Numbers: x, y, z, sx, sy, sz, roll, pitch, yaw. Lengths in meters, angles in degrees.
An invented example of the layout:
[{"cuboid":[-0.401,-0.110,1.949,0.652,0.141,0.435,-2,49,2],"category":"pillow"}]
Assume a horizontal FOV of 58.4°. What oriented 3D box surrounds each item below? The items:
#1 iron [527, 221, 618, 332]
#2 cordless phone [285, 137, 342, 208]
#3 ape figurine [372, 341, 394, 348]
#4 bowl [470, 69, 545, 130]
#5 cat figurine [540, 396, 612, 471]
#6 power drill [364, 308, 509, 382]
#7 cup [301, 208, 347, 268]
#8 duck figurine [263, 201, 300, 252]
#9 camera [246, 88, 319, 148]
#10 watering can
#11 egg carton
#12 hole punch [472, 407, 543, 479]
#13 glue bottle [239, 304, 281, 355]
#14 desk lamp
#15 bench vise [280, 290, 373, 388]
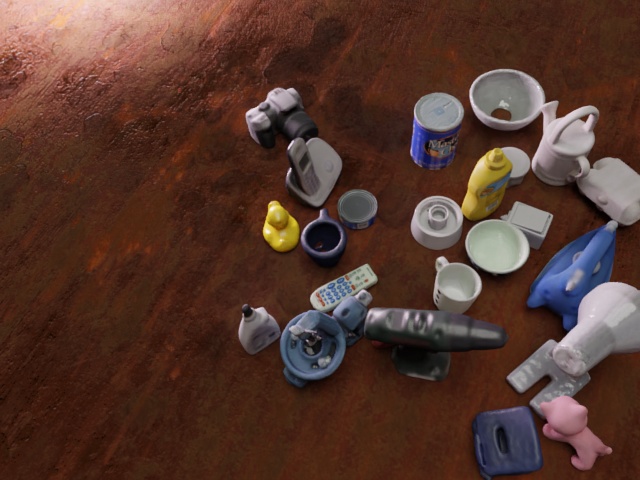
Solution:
[{"cuboid":[0.506,0.039,1.085,0.118,0.141,0.259,34,69,21],"category":"iron"},{"cuboid":[-0.018,-0.171,1.216,0.094,0.185,0.148,19,64,14],"category":"cordless phone"},{"cuboid":[0.122,0.162,1.075,0.076,0.092,0.078,22,65,16],"category":"ape figurine"},{"cuboid":[0.426,-0.310,1.321,0.167,0.075,0.167,-2,61,4],"category":"bowl"},{"cuboid":[0.426,0.313,0.954,0.067,0.118,0.127,-39,65,-16],"category":"cat figurine"},{"cuboid":[0.192,0.178,0.994,0.229,0.208,0.075,8,62,9],"category":"power drill"},{"cuboid":[0.011,0.004,1.169,0.091,0.095,0.117,-3,61,3],"category":"cup"},{"cuboid":[-0.085,-0.033,1.202,0.077,0.086,0.104,-16,61,-4],"category":"duck figurine"},{"cuboid":[-0.080,-0.275,1.327,0.143,0.101,0.136,-36,64,-14],"category":"camera"},{"cuboid":[0.509,-0.212,1.192,0.101,0.194,0.172,-37,65,-15],"category":"watering can"},{"cuboid":[0.616,-0.101,1.194,0.107,0.069,0.150,-33,64,-13],"category":"egg carton"},{"cuboid":[0.311,0.342,0.962,0.101,0.091,0.108,-5,61,2],"category":"hole punch"},{"cuboid":[-0.119,0.155,1.051,0.078,0.173,0.037,-32,63,-12],"category":"glue bottle"},{"cuboid":[0.442,0.187,0.967,0.203,0.214,0.117,-36,64,-14],"category":"desk lamp"},{"cuboid":[0.003,0.150,1.018,0.121,0.220,0.208,23,66,17],"category":"bench vise"}]
